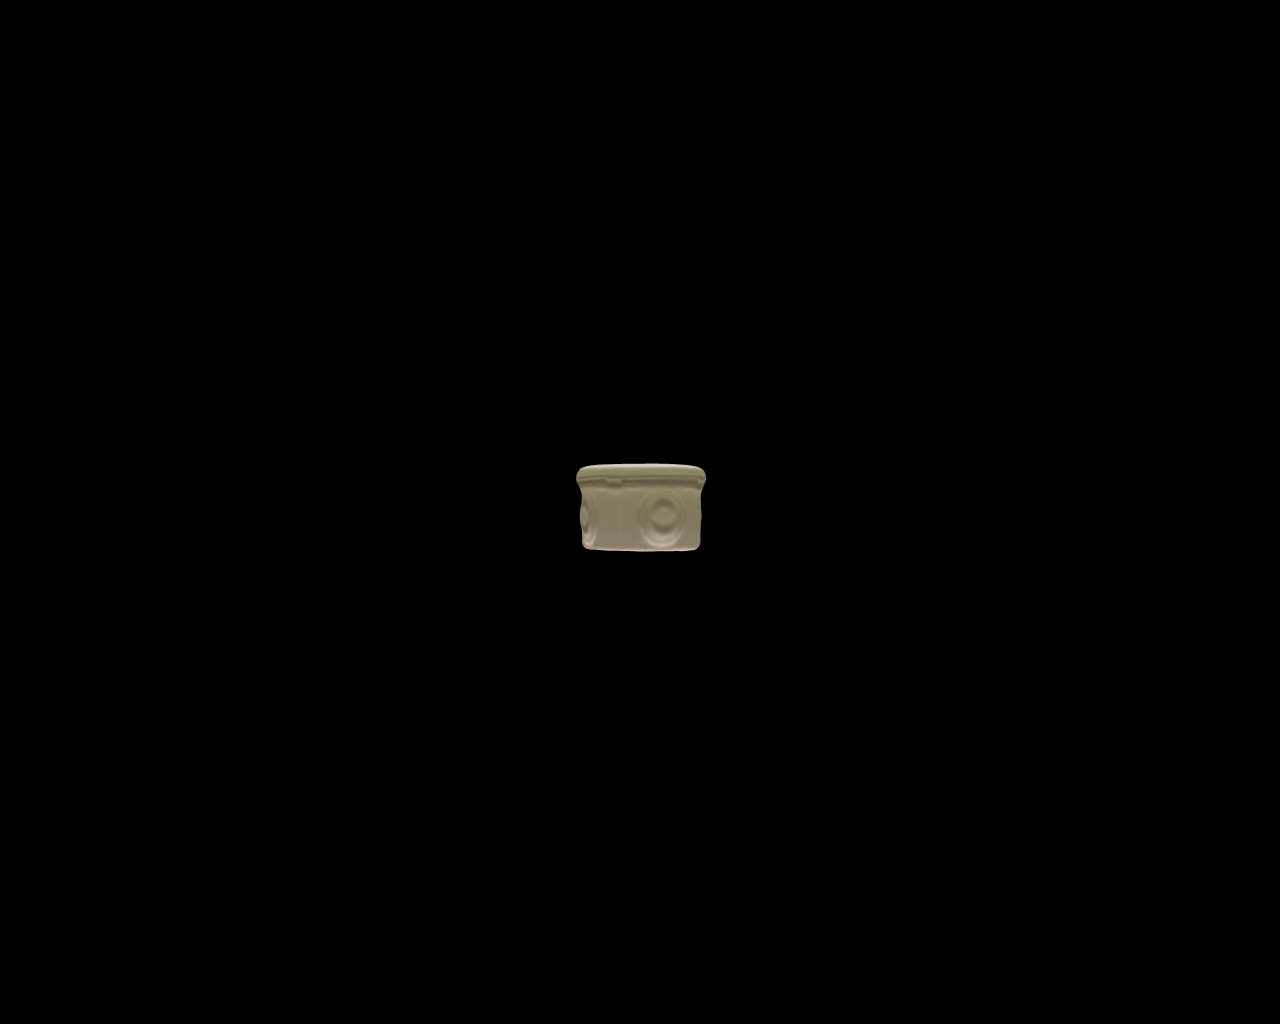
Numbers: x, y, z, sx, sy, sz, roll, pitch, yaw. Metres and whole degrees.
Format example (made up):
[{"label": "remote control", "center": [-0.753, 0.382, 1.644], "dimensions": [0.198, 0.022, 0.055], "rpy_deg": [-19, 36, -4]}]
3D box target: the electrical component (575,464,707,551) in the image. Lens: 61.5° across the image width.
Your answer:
[{"label": "electrical component", "center": [0.001, -0.003, 0.650], "dimensions": [0.080, 0.051, 0.080], "rpy_deg": [0, 0, 0]}]
